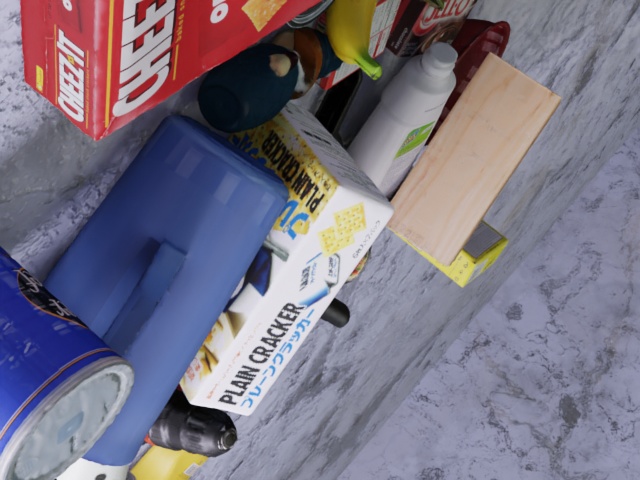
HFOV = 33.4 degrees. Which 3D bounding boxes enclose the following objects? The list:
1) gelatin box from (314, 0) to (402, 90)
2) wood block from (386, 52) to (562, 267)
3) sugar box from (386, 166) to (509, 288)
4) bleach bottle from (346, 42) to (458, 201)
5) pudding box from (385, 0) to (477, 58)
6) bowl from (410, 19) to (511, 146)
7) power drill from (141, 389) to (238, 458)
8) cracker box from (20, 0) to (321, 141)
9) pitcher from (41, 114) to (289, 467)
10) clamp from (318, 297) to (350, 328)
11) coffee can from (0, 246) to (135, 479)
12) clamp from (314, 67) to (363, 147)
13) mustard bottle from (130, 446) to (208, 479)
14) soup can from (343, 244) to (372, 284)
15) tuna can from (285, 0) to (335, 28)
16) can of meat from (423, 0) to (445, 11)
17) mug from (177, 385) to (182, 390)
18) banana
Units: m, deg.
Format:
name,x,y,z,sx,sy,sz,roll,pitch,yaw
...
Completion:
name,x,y,z,sx,sy,sz,roll,pitch,yaw
gelatin box,0.029,-0.180,0.913,0.089,0.030,0.073,-39,159,-36
wood block,0.159,-0.083,1.128,0.206,0.090,0.090,-57,172,8
sugar box,0.127,-0.026,1.259,0.093,0.176,0.048,-28,151,-52
bleach bottle,0.077,-0.108,1.076,0.102,0.068,0.251,-39,168,-37
pudding box,0.107,-0.223,1.015,0.113,0.039,0.090,-23,149,-58
bowl,0.135,-0.182,1.155,0.162,0.055,0.162,-46,163,-18
power drill,-0.186,0.170,0.876,0.187,0.185,0.057,-23,113,-46
cracker box,-0.063,-0.173,0.596,0.213,0.072,0.164,-40,160,-32
pitcher,-0.128,0.036,0.773,0.243,0.149,0.144,-56,143,5
clamp,-0.061,0.041,1.026,0.164,0.036,0.210,-7,150,4
coffee can,-0.197,0.069,0.641,0.102,0.140,0.103,-46,163,-18
clamp,-0.016,-0.082,0.996,0.120,0.039,0.171,-31,154,-25
mustard bottle,-0.212,0.305,1.279,0.191,0.058,0.096,-48,164,-10
soup can,-0.007,0.001,1.076,0.102,0.069,0.069,17,115,-40
tuna can,-0.010,-0.195,0.763,0.086,0.034,0.086,-46,163,-18
can of meat,0.098,-0.251,0.895,0.084,0.057,0.102,-55,165,7
mug,-0.125,0.115,1.004,0.081,0.117,0.093,7,90,-66
banana,0.049,-0.210,0.820,0.037,0.070,0.197,55,54,-65
